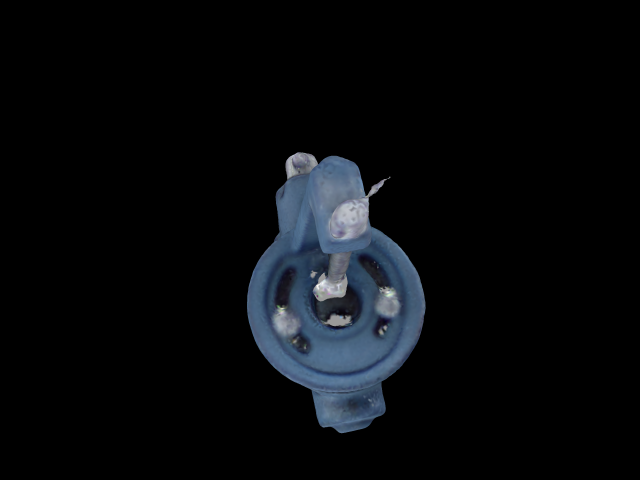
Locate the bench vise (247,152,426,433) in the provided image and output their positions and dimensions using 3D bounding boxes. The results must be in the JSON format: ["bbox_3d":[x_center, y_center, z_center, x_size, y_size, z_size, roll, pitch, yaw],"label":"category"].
[{"bbox_3d":[-0.007,0.006,0.397,0.122,0.220,0.207,-25,57,-17],"label":"bench vise"}]
